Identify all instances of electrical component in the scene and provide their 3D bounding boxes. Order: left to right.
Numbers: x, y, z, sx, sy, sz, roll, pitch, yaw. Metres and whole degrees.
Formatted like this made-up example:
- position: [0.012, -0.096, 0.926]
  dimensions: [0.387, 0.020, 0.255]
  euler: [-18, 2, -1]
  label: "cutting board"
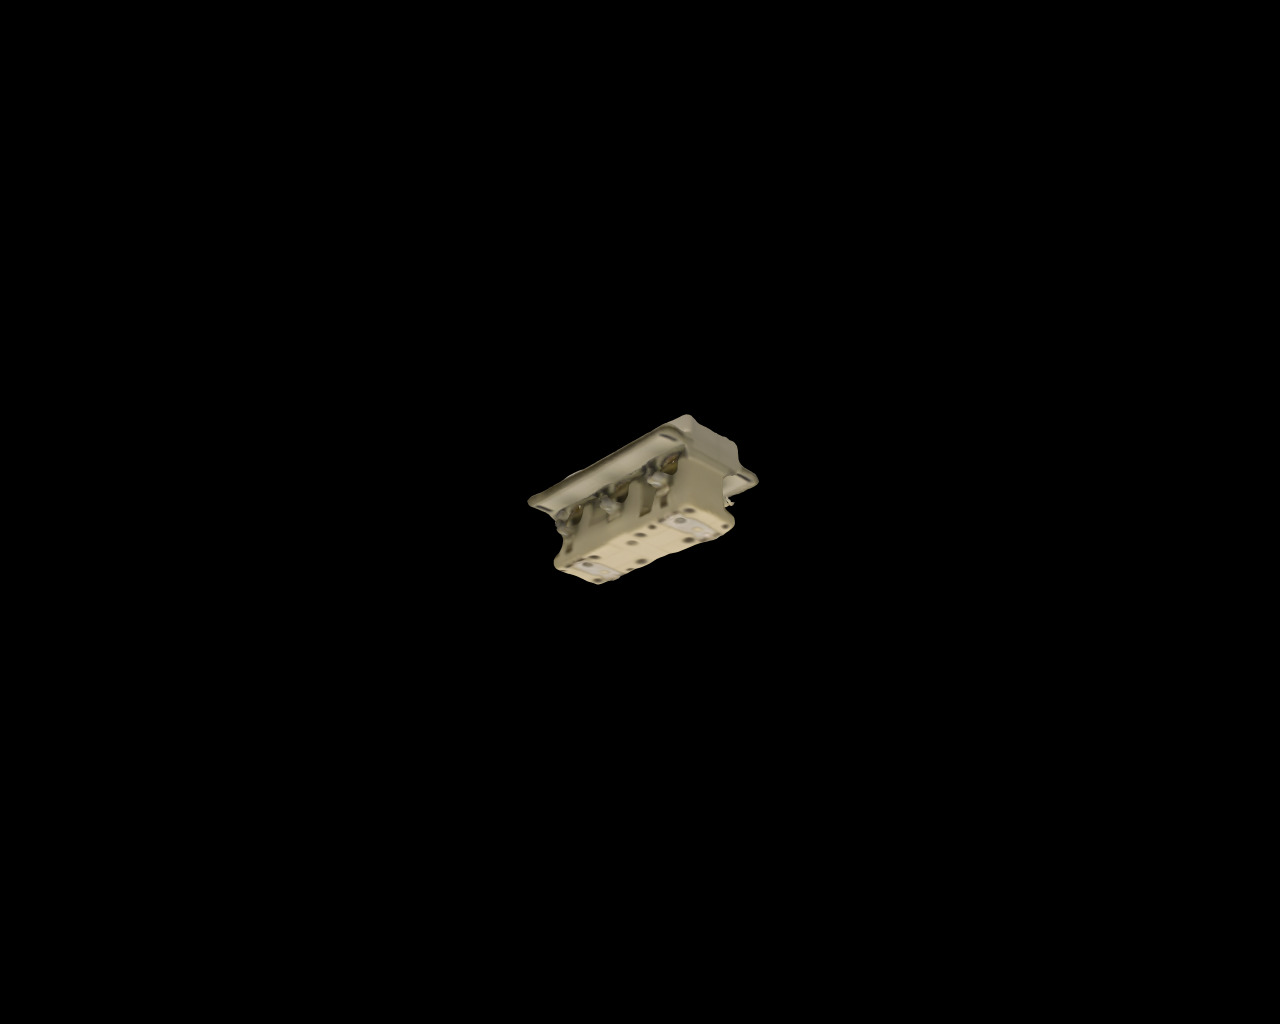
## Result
- position: [0.001, -0.003, 0.650]
  dimensions: [0.121, 0.063, 0.078]
  euler: [-25, -37, 38]
  label: "electrical component"
